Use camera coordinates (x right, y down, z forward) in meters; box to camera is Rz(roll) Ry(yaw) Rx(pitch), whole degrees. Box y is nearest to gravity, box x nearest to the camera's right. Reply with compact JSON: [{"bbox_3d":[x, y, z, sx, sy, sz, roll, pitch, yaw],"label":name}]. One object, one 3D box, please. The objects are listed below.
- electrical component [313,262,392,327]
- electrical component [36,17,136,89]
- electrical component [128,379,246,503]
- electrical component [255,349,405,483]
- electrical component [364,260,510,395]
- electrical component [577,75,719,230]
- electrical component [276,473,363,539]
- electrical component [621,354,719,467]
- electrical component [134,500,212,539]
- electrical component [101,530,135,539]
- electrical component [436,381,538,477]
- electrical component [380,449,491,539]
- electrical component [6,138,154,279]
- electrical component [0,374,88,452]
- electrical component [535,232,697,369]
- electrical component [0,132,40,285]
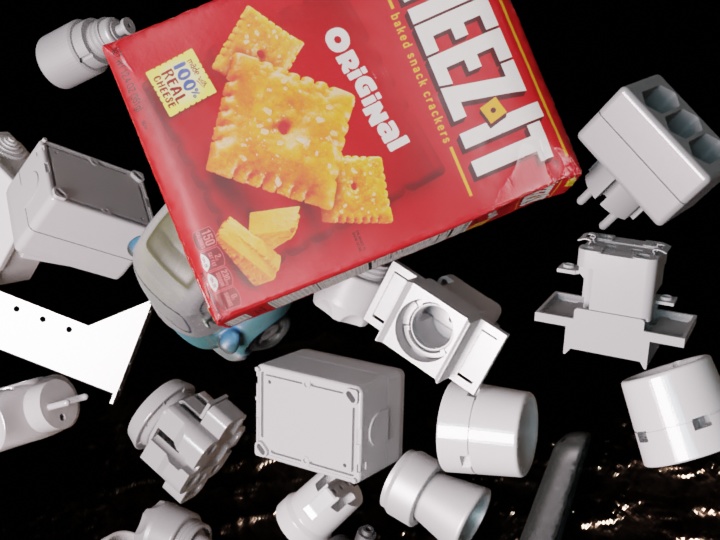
[{"bbox_3d":[0.000,0.000,0.667,0.043,0.043,0.062,32,109,20],"label":"electrical component"},{"bbox_3d":[-0.189,-0.155,0.747,0.078,0.040,0.040,-18,89,29],"label":"electrical component"},{"bbox_3d":[-0.122,0.112,0.742,0.057,0.058,0.078,39,113,15],"label":"electrical component"},{"bbox_3d":[-0.023,0.088,0.686,0.096,0.061,0.061,9,104,33],"label":"electrical component"},{"bbox_3d":[0.049,0.031,0.634,0.081,0.064,0.042,35,112,20],"label":"electrical component"},{"bbox_3d":[0.148,-0.053,0.579,0.065,0.047,0.076,51,130,12],"label":"electrical component"},{"bbox_3d":[-0.026,0.155,0.708,0.046,0.040,0.040,-46,76,19],"label":"electrical component"},{"bbox_3d":[0.173,0.075,0.581,0.055,0.055,0.047,-22,83,29],"label":"electrical component"},{"bbox_3d":[-0.125,0.192,0.763,0.062,0.043,0.043,17,105,24],"label":"electrical component"},{"bbox_3d":[-0.182,0.226,0.798,0.066,0.048,0.055,46,123,15],"label":"electrical component"},{"bbox_3d":[0.076,0.094,0.635,0.047,0.055,0.055,4,99,24],"label":"electrical component"},{"bbox_3d":[0.046,0.141,0.663,0.055,0.045,0.045,27,109,23],"label":"electrical component"},{"bbox_3d":[-0.187,-0.036,0.738,0.061,0.096,0.061,-47,46,26],"label":"electrical component"},{"bbox_3d":[-0.235,0.101,0.789,0.079,0.077,0.044,-16,89,29],"label":"electrical component"},{"bbox_3d":[0.142,0.014,0.589,0.081,0.042,0.063,10,110,23],"label":"electrical component"},{"bbox_3d":[-0.271,-0.046,0.802,0.100,0.048,0.099,43,114,16],"label":"electrical component"}]
